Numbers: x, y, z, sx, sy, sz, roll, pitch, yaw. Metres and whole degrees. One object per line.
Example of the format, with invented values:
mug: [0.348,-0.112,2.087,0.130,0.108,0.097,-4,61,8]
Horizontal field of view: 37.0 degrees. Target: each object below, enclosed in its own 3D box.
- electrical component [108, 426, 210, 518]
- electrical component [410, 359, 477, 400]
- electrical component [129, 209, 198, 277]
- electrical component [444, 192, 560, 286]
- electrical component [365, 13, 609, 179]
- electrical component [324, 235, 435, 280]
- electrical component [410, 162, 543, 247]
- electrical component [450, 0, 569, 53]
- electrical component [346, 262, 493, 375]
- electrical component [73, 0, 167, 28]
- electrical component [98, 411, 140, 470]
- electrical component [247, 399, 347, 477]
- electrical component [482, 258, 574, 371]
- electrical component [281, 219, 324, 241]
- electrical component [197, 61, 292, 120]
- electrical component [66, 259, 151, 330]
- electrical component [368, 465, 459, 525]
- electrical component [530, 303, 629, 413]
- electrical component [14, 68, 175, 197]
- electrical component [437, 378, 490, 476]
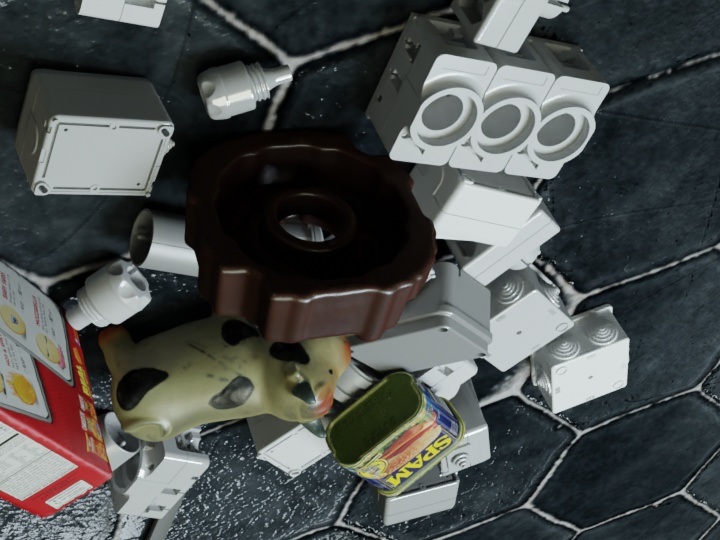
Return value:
electrical component: [-0.188,0.179,0.978,0.056,0.050,0.089,19,124,-39]
electrical component: [0.058,0.094,1.005,0.089,0.050,0.056,-37,138,16]
electrical component: [-0.126,-0.017,0.804,0.081,0.043,0.043,10,129,-33]
electrical component: [0.128,-0.024,0.914,0.083,0.047,0.076,-38,138,16]
electrical component: [0.094,-0.121,0.784,0.150,0.061,0.089,4,132,-29]
electrical component: [0.000,0.000,0.868,0.096,0.061,0.062,-39,137,17]
electrical component: [0.092,-0.058,0.850,0.096,0.061,0.061,10,129,-33]
electrical component: [0.118,-0.193,0.730,0.076,0.047,0.083,7,130,-31]
electrical component: [0.047,0.044,0.907,0.113,0.057,0.078,-16,147,34]
electrical component: [-0.135,-0.191,0.609,0.056,0.050,0.089,4,132,-29]
electrical component: [-0.246,0.156,0.931,0.077,0.043,0.079,-37,137,15]
electrical component: [-0.059,0.140,0.990,0.096,0.061,0.062,-34,138,11]
electrical component: [0.138,0.041,0.988,0.100,0.048,0.100,-36,139,16]
electrical component: [-0.060,-0.008,0.818,0.051,0.080,0.080,1,134,-19]
electrical component: [-0.076,-0.124,0.721,0.061,0.035,0.035,-18,139,-9]
electrical component: [-0.194,0.023,0.814,0.062,0.043,0.043,-32,139,11]
electrical component: [0.061,0.222,1.133,0.096,0.061,0.061,-12,138,-14]
electrical component: [0.221,0.091,1.080,0.100,0.048,0.099,-20,139,-6]
electrical component: [-0.168,-0.090,0.698,0.096,0.061,0.061,-2,135,-35]
electrical component: [0.092,0.150,1.045,0.061,0.096,0.061,-19,139,-6]
